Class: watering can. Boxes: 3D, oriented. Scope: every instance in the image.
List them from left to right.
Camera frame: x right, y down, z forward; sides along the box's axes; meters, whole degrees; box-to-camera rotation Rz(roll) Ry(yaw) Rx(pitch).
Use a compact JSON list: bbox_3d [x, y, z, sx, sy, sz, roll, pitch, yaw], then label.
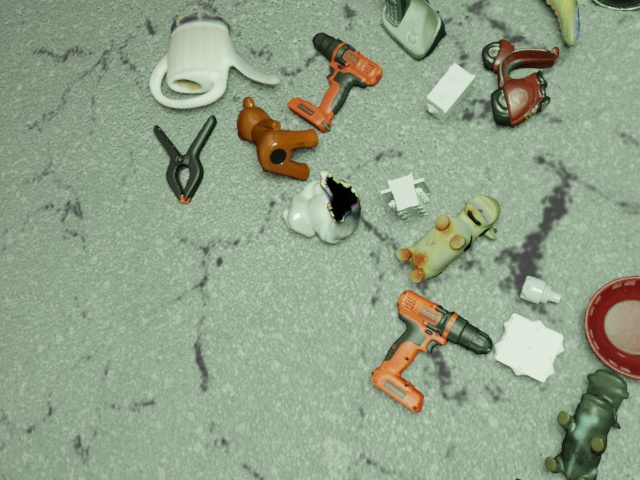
[{"bbox_3d":[-0.245,-0.417,1.189,0.347,0.103,0.227,-4,77,20],"label":"watering can"}]

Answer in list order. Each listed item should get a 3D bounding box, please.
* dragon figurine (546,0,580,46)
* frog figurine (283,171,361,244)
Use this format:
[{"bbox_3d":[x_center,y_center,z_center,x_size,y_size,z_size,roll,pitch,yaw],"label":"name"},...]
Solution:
[{"bbox_3d":[0.400,-0.561,1.016,0.243,0.121,0.414,4,78,38],"label":"dragon figurine"},{"bbox_3d":[0.003,-0.053,1.043,0.157,0.124,0.138,-39,75,47],"label":"frog figurine"}]
